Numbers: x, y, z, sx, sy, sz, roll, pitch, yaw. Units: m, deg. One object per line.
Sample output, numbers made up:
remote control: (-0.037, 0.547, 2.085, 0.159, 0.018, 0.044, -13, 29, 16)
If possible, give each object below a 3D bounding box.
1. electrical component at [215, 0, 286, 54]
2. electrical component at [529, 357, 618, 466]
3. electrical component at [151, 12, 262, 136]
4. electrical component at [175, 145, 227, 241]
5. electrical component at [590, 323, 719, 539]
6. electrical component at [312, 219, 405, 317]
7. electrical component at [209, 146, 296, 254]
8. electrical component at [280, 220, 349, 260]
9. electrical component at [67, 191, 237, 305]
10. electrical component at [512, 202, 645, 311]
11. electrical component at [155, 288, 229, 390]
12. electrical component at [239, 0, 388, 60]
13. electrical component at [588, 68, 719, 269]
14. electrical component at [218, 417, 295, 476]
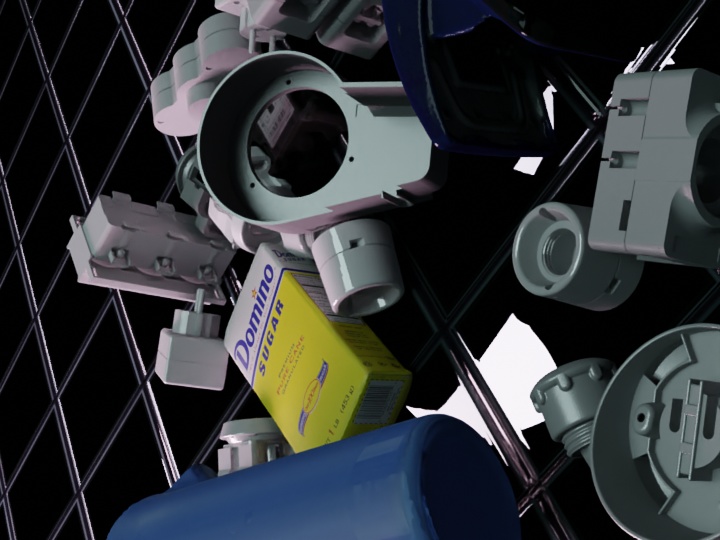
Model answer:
electrical component: (-0.076, -0.205, 0.854, 0.047, 0.066, 0.076, -10, 75, 52)
electrical component: (0.119, 0.079, 0.554, 0.048, 0.048, 0.062, -41, 58, 40)
electrical component: (-0.132, -0.152, 0.927, 0.138, 0.052, 0.073, -35, 55, 43)
electrical component: (-0.117, -0.072, 0.885, 0.057, 0.058, 0.078, 38, 108, 48)
electrical component: (0.157, 0.074, 0.486, 0.099, 0.064, 0.099, -16, 70, 50)
electrical component: (0.000, 0.000, 0.719, 0.055, 0.055, 0.047, -40, 56, 41)
electrical component: (-0.080, -0.047, 0.829, 0.057, 0.058, 0.078, 47, 135, 45)
electrical component: (-0.027, -0.028, 0.769, 0.062, 0.043, 0.043, 10, 90, 52)
electrical component: (-0.169, -0.017, 0.887, 0.063, 0.121, 0.078, -56, 43, 26)
electrical component: (0.115, -0.008, 0.574, 0.055, 0.047, 0.055, -16, 70, 50)
electrical component: (-0.133, 0.052, 0.865, 0.083, 0.047, 0.075, -178, 97, -75)
electrical component: (-0.042, -0.247, 0.785, 0.060, 0.105, 0.186, -44, 50, 38)
electrical component: (0.156, -0.049, 0.527, 0.056, 0.050, 0.089, 9, 89, 54)
electrical component: (-0.072, 0.138, 0.780, 0.078, 0.058, 0.057, -20, 70, 50)
